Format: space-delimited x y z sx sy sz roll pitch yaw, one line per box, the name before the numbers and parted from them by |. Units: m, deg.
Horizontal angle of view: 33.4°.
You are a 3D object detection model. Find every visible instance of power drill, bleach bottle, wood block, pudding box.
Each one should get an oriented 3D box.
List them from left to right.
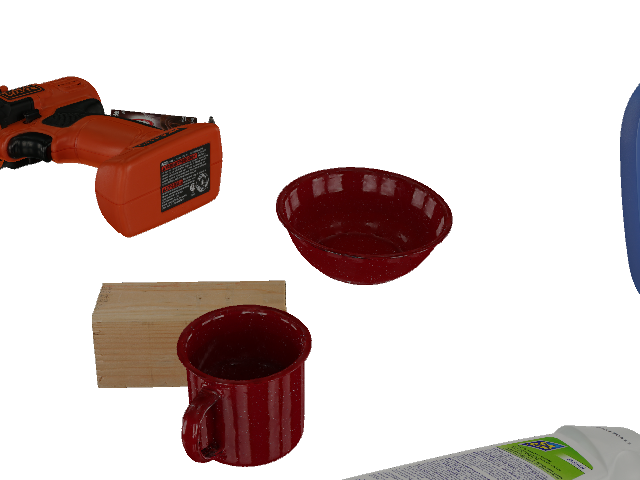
power drill | -0.175 -0.059 0.714 0.188 0.057 0.184 20 32 30
pudding box | -0.168 -0.092 1.064 0.090 0.039 0.113 5 25 -11
wood block | -0.141 0.103 1.183 0.206 0.091 0.090 0 24 -2
bleach bottle | 0.119 0.156 0.617 0.250 0.068 0.103 -8 20 -29

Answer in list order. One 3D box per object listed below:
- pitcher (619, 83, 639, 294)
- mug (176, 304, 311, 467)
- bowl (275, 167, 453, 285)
pitcher | 0.249 -0.005 0.606 0.149 0.243 0.144 0 22 17
mug | -0.058 0.110 0.744 0.093 0.081 0.117 14 34 23
bowl | 0.038 -0.006 0.982 0.162 0.055 0.162 3 31 -2
